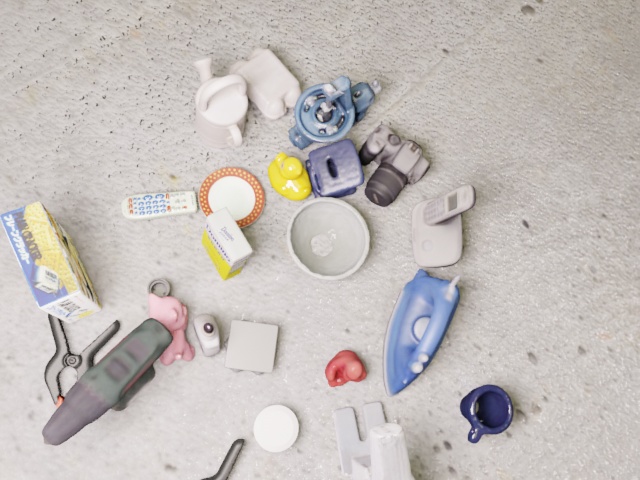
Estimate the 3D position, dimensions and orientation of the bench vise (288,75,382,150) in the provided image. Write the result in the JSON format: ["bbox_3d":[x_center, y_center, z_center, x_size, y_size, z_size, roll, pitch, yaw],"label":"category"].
[{"bbox_3d":[0.034,-0.284,1.137,0.121,0.219,0.208,39,71,0],"label":"bench vise"}]

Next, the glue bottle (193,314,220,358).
[{"bbox_3d":[-0.195,0.161,0.997,0.037,0.173,0.078,-18,80,-16],"label":"glue bottle"}]

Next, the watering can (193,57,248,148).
[{"bbox_3d":[-0.193,-0.265,1.094,0.173,0.194,0.101,43,71,1],"label":"watering can"}]

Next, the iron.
[{"bbox_3d":[0.201,0.180,1.099,0.119,0.141,0.258,26,72,-5],"label":"iron"}]

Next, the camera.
[{"bbox_3d":[0.141,-0.149,1.190,0.143,0.100,0.137,36,71,-2],"label":"camera"}]

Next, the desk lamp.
[{"bbox_3d":[0.102,0.392,0.985,0.118,0.213,0.203,-8,78,-14],"label":"desk lamp"}]

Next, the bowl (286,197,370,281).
[{"bbox_3d":[0.010,0.004,1.135,0.167,0.074,0.167,3,75,-12],"label":"bowl"}]

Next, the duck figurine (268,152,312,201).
[{"bbox_3d":[-0.056,-0.132,1.149,0.078,0.086,0.104,-41,87,-19],"label":"duck figurine"}]

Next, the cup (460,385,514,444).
[{"bbox_3d":[0.306,0.338,1.107,0.092,0.095,0.118,35,71,-2],"label":"cup"}]

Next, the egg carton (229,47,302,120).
[{"bbox_3d":[-0.111,-0.325,1.194,0.107,0.069,0.150,-42,88,-19],"label":"egg carton"}]

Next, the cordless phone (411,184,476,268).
[{"bbox_3d":[0.254,-0.027,1.140,0.094,0.185,0.147,1,76,-12],"label":"cordless phone"}]

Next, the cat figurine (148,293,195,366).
[{"bbox_3d":[-0.263,0.155,1.012,0.067,0.117,0.128,-13,79,-15],"label":"cat figurine"}]

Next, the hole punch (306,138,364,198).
[{"bbox_3d":[0.029,-0.140,1.167,0.101,0.091,0.108,-14,79,-16],"label":"hole punch"}]

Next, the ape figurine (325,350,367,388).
[{"bbox_3d":[0.054,0.244,1.075,0.078,0.092,0.076,23,72,-6],"label":"ape figurine"}]

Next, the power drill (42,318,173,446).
[{"bbox_3d":[-0.333,0.230,0.930,0.075,0.208,0.230,41,71,0],"label":"power drill"}]
